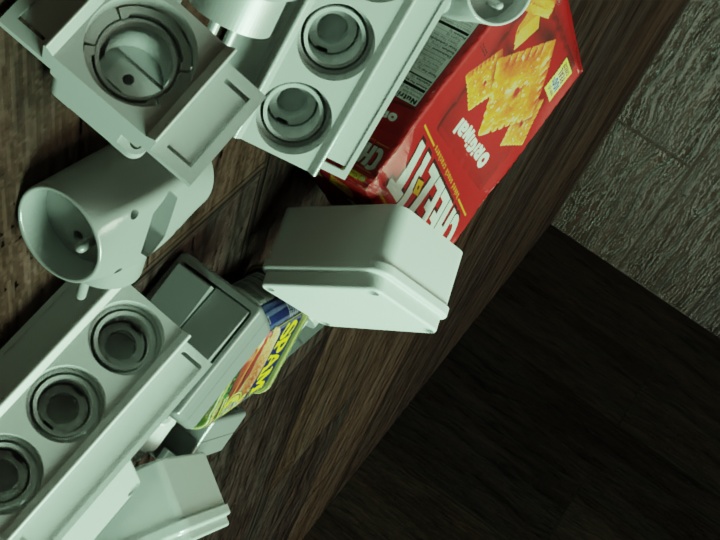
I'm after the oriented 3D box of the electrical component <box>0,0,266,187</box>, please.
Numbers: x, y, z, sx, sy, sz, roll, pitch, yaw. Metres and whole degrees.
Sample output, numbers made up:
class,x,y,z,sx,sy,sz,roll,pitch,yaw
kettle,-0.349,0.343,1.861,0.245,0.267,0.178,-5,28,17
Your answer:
class,x,y,z,sx,sy,sz,roll,pitch,yaw
electrical component,-0.079,-0.069,0.372,0.042,0.081,0.064,-52,-168,-15

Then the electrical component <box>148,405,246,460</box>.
class,x,y,z,sx,sy,sz,roll,pitch,yaw
electrical component,-0.135,0.127,0.807,0.075,0.047,0.083,-55,170,3

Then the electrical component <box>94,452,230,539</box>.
class,x,y,z,sx,sy,sz,roll,pitch,yaw
electrical component,-0.154,0.166,0.708,0.109,0.056,0.109,-24,171,4

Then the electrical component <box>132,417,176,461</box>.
class,x,y,z,sx,sy,sz,roll,pitch,yaw
electrical component,-0.147,0.101,0.685,0.062,0.043,0.043,-54,170,8

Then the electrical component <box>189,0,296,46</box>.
class,x,y,z,sx,sy,sz,roll,pitch,yaw
electrical component,-0.044,-0.119,0.429,0.079,0.044,0.077,-60,169,25

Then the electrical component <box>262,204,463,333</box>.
class,x,y,z,sx,sy,sz,roll,pitch,yaw
electrical component,0.000,0.000,0.709,0.078,0.113,0.057,35,66,-42

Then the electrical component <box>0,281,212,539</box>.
class,x,y,z,sx,sy,sz,roll,pitch,yaw
electrical component,-0.142,0.067,0.513,0.121,0.079,0.063,-50,-174,-22

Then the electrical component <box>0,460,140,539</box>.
class,x,y,z,sx,sy,sz,roll,pitch,yaw
electrical component,-0.179,0.128,0.585,0.108,0.056,0.108,-50,169,-22

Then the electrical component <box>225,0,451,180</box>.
class,x,y,z,sx,sy,sz,roll,pitch,yaw
electrical component,-0.013,-0.115,0.510,0.121,0.079,0.063,-58,-161,21

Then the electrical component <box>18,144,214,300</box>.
class,x,y,z,sx,sy,sz,roll,pitch,yaw
electrical component,-0.108,-0.019,0.469,0.077,0.043,0.079,-43,165,-49

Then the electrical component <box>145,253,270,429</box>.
class,x,y,z,sx,sy,sz,roll,pitch,yaw
electrical component,-0.107,0.047,0.635,0.096,0.062,0.061,-52,170,-13

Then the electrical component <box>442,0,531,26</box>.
class,x,y,z,sx,sy,sz,roll,pitch,yaw
electrical component,0.051,-0.172,0.642,0.079,0.077,0.043,-13,117,-16

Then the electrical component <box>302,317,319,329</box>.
class,x,y,z,sx,sy,sz,roll,pitch,yaw
electrical component,-0.036,0.017,0.816,0.079,0.077,0.044,-51,170,-16
